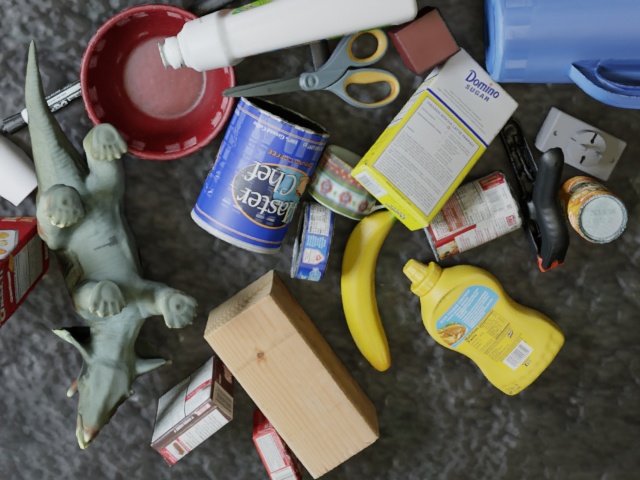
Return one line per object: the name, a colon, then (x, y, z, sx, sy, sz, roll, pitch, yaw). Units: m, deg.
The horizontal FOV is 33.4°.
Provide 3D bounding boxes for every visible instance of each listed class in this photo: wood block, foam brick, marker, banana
wood block: (-0.029, 0.149, 1.192, 0.091, 0.090, 0.206, -34, 103, 8)
foam brick: (0.107, -0.208, 1.106, 0.053, 0.078, 0.051, -32, 103, 5)
marker: (-0.289, -0.146, 1.146, 0.121, 0.020, 0.020, -28, 104, 6)
banana: (0.055, 0.050, 1.185, 0.070, 0.037, 0.198, 17, 112, 28)

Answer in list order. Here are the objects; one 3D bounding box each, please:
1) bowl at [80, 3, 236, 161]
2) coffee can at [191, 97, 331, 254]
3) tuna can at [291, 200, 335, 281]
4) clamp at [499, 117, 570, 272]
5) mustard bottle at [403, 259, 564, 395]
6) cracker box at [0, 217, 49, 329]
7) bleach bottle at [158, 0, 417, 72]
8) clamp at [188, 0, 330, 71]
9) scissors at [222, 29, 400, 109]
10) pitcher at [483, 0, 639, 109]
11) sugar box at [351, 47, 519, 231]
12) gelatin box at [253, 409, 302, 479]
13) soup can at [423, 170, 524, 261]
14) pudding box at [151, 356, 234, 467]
bowl: (-0.167, -0.168, 1.123, 0.162, 0.055, 0.162, 0, 105, -1)
coffee can: (-0.063, -0.070, 1.126, 0.102, 0.103, 0.140, 23, 103, -7)
tuna can: (-0.008, 0.001, 1.155, 0.033, 0.086, 0.086, 10, 104, -6)
clamp: (0.232, -0.049, 1.151, 0.039, 0.120, 0.171, -15, 125, -5)
mustard bottle: (0.172, 0.084, 1.193, 0.191, 0.058, 0.096, 37, 107, -10)
cracker box: (-0.381, 0.033, 1.091, 0.164, 0.213, 0.072, -1, 105, -1)
bleach bottle: (-0.035, -0.217, 1.057, 0.251, 0.102, 0.068, -16, 104, 0)
clamp: (-0.020, -0.274, 1.107, 0.164, 0.036, 0.210, 31, 105, -11)
scissors: (-0.003, -0.183, 1.104, 0.201, 0.016, 0.096, 5, 94, -27)
pitcher: (0.293, -0.209, 1.077, 0.243, 0.149, 0.145, -2, 105, 3)
sugar box: (0.121, -0.106, 1.113, 0.093, 0.048, 0.176, 43, 69, -11)
gelatin box: (-0.048, 0.242, 1.224, 0.030, 0.073, 0.089, -22, 103, 3)
soup can: (0.162, -0.027, 1.159, 0.102, 0.068, 0.068, -23, 104, 5)
pudding box: (-0.141, 0.188, 1.188, 0.090, 0.113, 0.039, -39, 105, 9)
